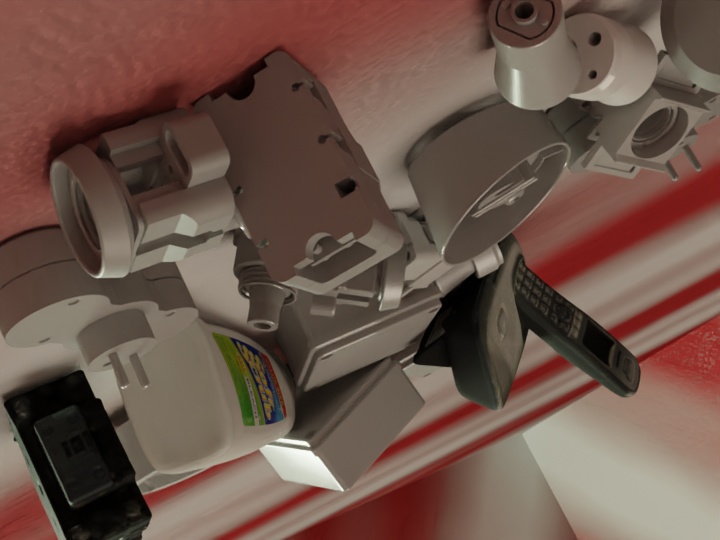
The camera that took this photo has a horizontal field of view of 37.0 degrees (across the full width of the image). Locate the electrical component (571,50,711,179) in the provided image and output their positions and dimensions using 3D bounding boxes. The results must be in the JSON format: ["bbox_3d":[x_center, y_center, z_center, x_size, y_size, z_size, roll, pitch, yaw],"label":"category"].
[{"bbox_3d":[0.160,-0.096,0.626,0.042,0.063,0.081,6,130,-35],"label":"electrical component"}]

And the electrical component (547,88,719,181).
[{"bbox_3d":[0.195,-0.092,0.700,0.138,0.073,0.052,-22,164,-18],"label":"electrical component"}]

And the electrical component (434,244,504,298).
[{"bbox_3d":[0.076,-0.010,0.827,0.055,0.045,0.045,-27,165,-2],"label":"electrical component"}]

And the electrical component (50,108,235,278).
[{"bbox_3d":[-0.093,-0.030,0.452,0.057,0.058,0.078,-22,165,-29],"label":"electrical component"}]

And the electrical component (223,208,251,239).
[{"bbox_3d":[-0.051,-0.036,0.530,0.062,0.043,0.043,-26,165,1],"label":"electrical component"}]

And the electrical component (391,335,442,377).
[{"bbox_3d":[0.076,0.052,1.011,0.109,0.056,0.109,-31,165,14],"label":"electrical component"}]

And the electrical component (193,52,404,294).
[{"bbox_3d":[-0.025,-0.040,0.470,0.050,0.089,0.056,-30,165,12],"label":"electrical component"}]

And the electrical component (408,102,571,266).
[{"bbox_3d":[0.079,-0.055,0.646,0.099,0.064,0.099,-25,165,-7],"label":"electrical component"}]

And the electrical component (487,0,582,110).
[{"bbox_3d":[0.083,-0.110,0.518,0.044,0.044,0.065,-29,160,6],"label":"electrical component"}]

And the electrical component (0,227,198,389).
[{"bbox_3d":[-0.128,0.028,0.551,0.052,0.073,0.138,-31,164,15],"label":"electrical component"}]

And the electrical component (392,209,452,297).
[{"bbox_3d":[0.035,-0.015,0.748,0.081,0.042,0.064,-38,160,34],"label":"electrical component"}]

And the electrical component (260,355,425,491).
[{"bbox_3d":[-0.020,0.125,0.901,0.109,0.056,0.109,-44,-160,-28],"label":"electrical component"}]

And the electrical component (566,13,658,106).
[{"bbox_3d":[0.128,-0.112,0.576,0.045,0.045,0.055,-37,162,32],"label":"electrical component"}]

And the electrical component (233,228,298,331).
[{"bbox_3d":[-0.051,0.003,0.609,0.048,0.062,0.048,6,156,2],"label":"electrical component"}]

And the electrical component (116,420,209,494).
[{"bbox_3d":[-0.155,0.136,0.893,0.108,0.060,0.108,-25,165,-7],"label":"electrical component"}]

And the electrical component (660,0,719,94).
[{"bbox_3d":[0.205,-0.135,0.567,0.051,0.080,0.080,-19,164,-47],"label":"electrical component"}]

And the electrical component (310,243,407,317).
[{"bbox_3d":[0.000,0.000,0.688,0.055,0.066,0.048,8,161,-2],"label":"electrical component"}]

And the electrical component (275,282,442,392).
[{"bbox_3d":[-0.004,0.037,0.827,0.109,0.056,0.108,-22,164,-17],"label":"electrical component"}]
